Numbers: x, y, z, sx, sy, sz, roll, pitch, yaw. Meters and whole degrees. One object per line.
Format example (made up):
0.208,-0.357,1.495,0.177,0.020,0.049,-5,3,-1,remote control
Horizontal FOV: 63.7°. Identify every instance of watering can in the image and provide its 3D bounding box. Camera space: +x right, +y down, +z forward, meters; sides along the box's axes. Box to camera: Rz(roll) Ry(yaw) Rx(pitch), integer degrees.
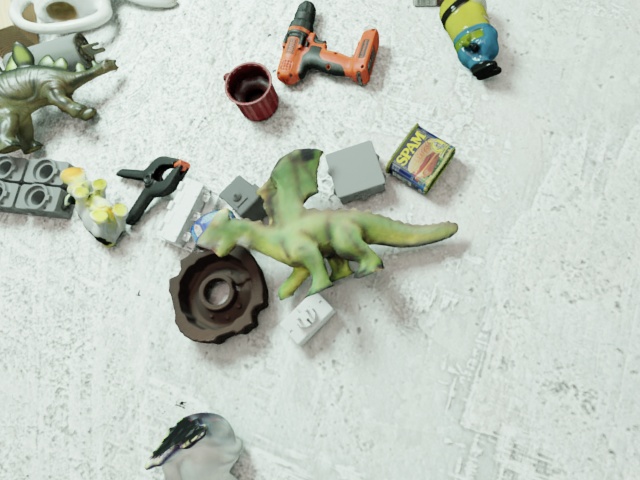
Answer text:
-0.510,-0.555,1.149,0.349,0.102,0.228,-16,66,-12,watering can

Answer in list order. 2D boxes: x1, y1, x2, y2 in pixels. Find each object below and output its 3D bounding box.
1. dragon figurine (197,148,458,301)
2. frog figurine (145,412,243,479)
0.003,-0.043,0.857,0.411,0.121,0.244,-22,85,-8,dragon figurine
-0.179,0.361,0.814,0.138,0.123,0.158,-35,107,-10,frog figurine
